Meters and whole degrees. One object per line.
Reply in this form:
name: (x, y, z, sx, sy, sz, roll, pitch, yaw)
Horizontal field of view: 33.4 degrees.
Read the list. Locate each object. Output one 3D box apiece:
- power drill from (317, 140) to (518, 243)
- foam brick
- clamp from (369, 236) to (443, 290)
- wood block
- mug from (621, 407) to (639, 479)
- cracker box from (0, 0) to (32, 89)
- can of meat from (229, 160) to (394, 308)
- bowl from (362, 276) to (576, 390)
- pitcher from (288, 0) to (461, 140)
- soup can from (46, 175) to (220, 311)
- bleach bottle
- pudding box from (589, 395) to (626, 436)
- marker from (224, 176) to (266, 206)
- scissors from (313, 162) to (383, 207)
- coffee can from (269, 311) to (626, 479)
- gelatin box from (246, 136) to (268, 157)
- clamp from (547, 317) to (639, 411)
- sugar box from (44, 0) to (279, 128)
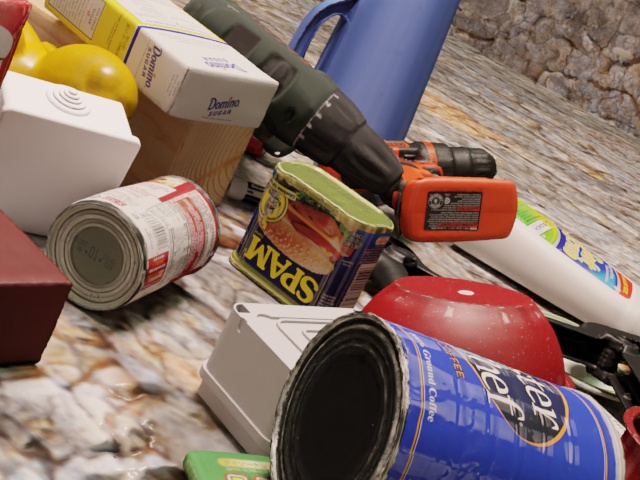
power drill: (0.107, -0.050, 0.981, 0.184, 0.057, 0.188, -3, 16, -17)
foam brick: (-0.175, 0.023, 0.544, 0.078, 0.053, 0.051, 39, 23, 32)
clamp: (0.058, 0.026, 0.860, 0.172, 0.039, 0.120, 33, 11, 37)
wood block: (-0.165, -0.114, 0.868, 0.206, 0.090, 0.090, 34, 20, 22)
mug: (0.210, 0.160, 0.632, 0.117, 0.081, 0.093, 11, 24, -38)
cracker box: (-0.248, -0.056, 0.485, 0.072, 0.164, 0.213, 35, 21, 18)
can of meat: (-0.005, 0.001, 0.775, 0.102, 0.084, 0.057, 36, 21, 28)
bowl: (0.091, 0.060, 0.705, 0.162, 0.055, 0.162, 7, 8, -1)
pitcher: (0.059, -0.208, 1.170, 0.145, 0.243, 0.149, 28, 13, 16)
soup can: (-0.113, 0.000, 0.660, 0.068, 0.068, 0.102, 30, 19, 12)
bleach bottle: (0.255, 0.041, 1.048, 0.251, 0.068, 0.102, 35, 23, 20)
pudding box: (0.164, 0.136, 0.707, 0.113, 0.039, 0.090, 15, 19, -36)
marker: (-0.026, -0.029, 0.931, 0.121, 0.020, 0.020, 18, 20, -22)
scissors: (0.030, -0.046, 1.055, 0.096, 0.016, 0.201, 24, 18, 0)
coffee can: (0.061, 0.104, 0.517, 0.140, 0.103, 0.103, 22, 18, -29)
gelatin box: (-0.080, -0.121, 1.089, 0.073, 0.030, 0.089, 27, 18, 1)
clamp: (0.217, 0.088, 0.832, 0.165, 0.036, 0.209, 31, 14, 30)
sugar box: (-0.121, -0.146, 0.800, 0.093, 0.048, 0.176, 1, 35, -49)
